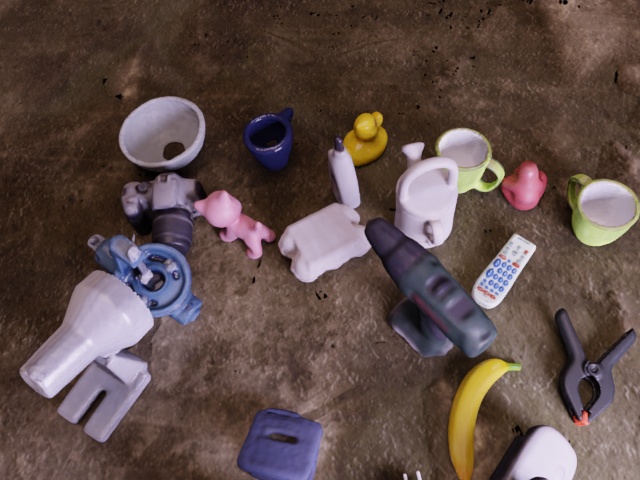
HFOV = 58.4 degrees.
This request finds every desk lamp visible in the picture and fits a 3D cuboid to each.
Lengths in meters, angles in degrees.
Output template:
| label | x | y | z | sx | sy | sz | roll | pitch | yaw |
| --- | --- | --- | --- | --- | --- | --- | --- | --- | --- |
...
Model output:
| label | x | y | z | sx | sy | sz | roll | pitch | yaw |
| --- | --- | --- | --- | --- | --- | --- | --- | --- | --- |
| desk lamp | -0.329 | 0.172 | 0.842 | 0.117 | 0.214 | 0.203 | 25 | 68 | 18 |

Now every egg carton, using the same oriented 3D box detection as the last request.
| label | x | y | z | sx | sy | sz | roll | pitch | yaw |
| --- | --- | --- | --- | --- | --- | --- | --- | --- | --- |
| egg carton | 0.009 | 0.003 | 0.976 | 0.150 | 0.069 | 0.107 | -28 | 63 | -9 |

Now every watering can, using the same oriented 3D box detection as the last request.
| label | x | y | z | sx | sy | sz | roll | pitch | yaw |
| --- | --- | --- | --- | --- | --- | --- | --- | --- | --- |
| watering can | 0.168 | -0.079 | 0.931 | 0.101 | 0.194 | 0.172 | -31 | 63 | -10 |

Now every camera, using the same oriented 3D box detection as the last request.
| label | x | y | z | sx | sy | sz | roll | pitch | yaw |
| --- | --- | --- | --- | --- | --- | --- | --- | --- | --- |
| camera | -0.279 | -0.042 | 1.013 | 0.143 | 0.101 | 0.137 | -6 | 62 | 3 |

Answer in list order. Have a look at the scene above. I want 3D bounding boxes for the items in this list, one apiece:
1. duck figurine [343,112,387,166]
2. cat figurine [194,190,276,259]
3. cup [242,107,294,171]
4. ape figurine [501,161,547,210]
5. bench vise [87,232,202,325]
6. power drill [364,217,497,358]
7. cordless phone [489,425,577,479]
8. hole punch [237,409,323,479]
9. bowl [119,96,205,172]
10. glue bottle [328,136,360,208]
| label | x | y | z | sx | sy | sz | roll | pitch | yaw |
| --- | --- | --- | --- | --- | --- | --- | --- | --- | --- |
| duck figurine | 0.080 | -0.195 | 1.063 | 0.105 | 0.086 | 0.077 | -43 | 66 | -16 |
| cat figurine | -0.148 | -0.038 | 0.987 | 0.127 | 0.118 | 0.067 | 27 | 68 | 19 |
| cup | -0.083 | -0.183 | 1.069 | 0.091 | 0.095 | 0.118 | 29 | 69 | 19 |
| ape figurine | 0.352 | -0.101 | 0.981 | 0.077 | 0.092 | 0.076 | 6 | 63 | 10 |
| bench vise | -0.302 | 0.047 | 0.901 | 0.207 | 0.220 | 0.121 | 12 | 64 | 12 |
| power drill | 0.150 | 0.088 | 0.838 | 0.076 | 0.209 | 0.229 | -41 | 65 | -14 |
| cordless phone | 0.279 | 0.303 | 0.725 | 0.094 | 0.185 | 0.148 | 29 | 69 | 19 |
| hole punch | -0.056 | 0.294 | 0.819 | 0.108 | 0.091 | 0.101 | 9 | 64 | 11 |
| bowl | -0.295 | -0.191 | 1.107 | 0.167 | 0.075 | 0.167 | -2 | 62 | 5 |
| glue bottle | 0.037 | -0.123 | 0.980 | 0.037 | 0.173 | 0.078 | -24 | 62 | -6 |
